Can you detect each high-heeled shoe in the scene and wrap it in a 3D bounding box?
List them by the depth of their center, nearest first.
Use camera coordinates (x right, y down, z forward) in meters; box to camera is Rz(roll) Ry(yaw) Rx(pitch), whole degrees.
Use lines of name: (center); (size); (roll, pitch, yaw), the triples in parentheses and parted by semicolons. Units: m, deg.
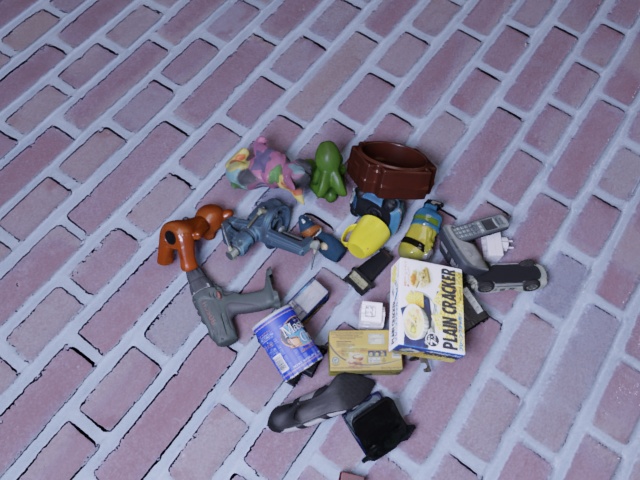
high-heeled shoe: (0.004, 0.379, 1.222); (0.249, 0.145, 0.086); (-3, 53, -32)

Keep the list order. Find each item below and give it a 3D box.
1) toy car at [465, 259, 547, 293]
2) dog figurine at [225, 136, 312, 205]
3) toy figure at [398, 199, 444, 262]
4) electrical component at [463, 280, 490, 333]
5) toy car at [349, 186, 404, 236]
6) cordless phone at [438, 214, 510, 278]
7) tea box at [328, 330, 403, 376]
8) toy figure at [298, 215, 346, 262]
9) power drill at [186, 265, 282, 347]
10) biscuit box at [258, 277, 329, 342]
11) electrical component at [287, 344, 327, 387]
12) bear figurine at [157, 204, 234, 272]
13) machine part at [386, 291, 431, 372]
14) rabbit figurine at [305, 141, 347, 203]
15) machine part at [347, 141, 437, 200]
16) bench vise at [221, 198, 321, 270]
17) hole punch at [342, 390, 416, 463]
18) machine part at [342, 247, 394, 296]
toy car: (0.470, 0.094, 1.359); (0.202, 0.056, 0.073); (-2, 59, 1)
dog figurine: (-0.126, -0.161, 1.397); (0.191, 0.108, 0.219); (-37, 54, -6)
toy figure: (0.264, -0.019, 1.393); (0.089, 0.082, 0.180); (11, 72, 25)
electrical component: (0.325, 0.178, 1.315); (0.134, 0.058, 0.115); (-25, 66, -12)
toy car: (0.161, -0.090, 1.419); (0.162, 0.109, 0.103); (33, 44, 25)
cordless phone: (0.402, 0.011, 1.340); (0.184, 0.088, 0.147); (-18, 51, -5)
tea box: (0.104, 0.265, 1.262); (0.170, 0.068, 0.098); (1, 65, 0)
toy figure: (-0.003, -0.005, 1.387); (0.154, 0.064, 0.058); (40, 80, 14)
power drill: (-0.207, 0.130, 1.311); (0.207, 0.086, 0.232); (-15, 66, -13)
biscuit box: (-0.064, 0.185, 1.298); (0.059, 0.062, 0.203); (41, 71, 15)
electrical component: (-0.040, 0.289, 1.259); (0.075, 0.047, 0.119); (25, 68, 10)
bear figurine: (-0.312, -0.015, 1.361); (0.120, 0.131, 0.196); (11, 20, 26)
machine part: (0.221, 0.199, 1.293); (0.079, 0.079, 0.243); (-14, 66, -8)
rabbit figurine: (0.012, -0.180, 1.409); (0.121, 0.170, 0.159); (-6, 65, -4)
machine part: (0.185, -0.186, 1.402); (0.201, 0.087, 0.201); (1, 31, -19)
bench vise: (-0.119, -0.011, 1.337); (0.241, 0.128, 0.224); (21, 37, 19)
hole punch: (0.123, 0.410, 1.198); (0.142, 0.092, 0.115); (-29, 96, -17)
machine part: (0.129, 0.076, 1.368); (0.084, 0.039, 0.139); (38, 72, 23)
